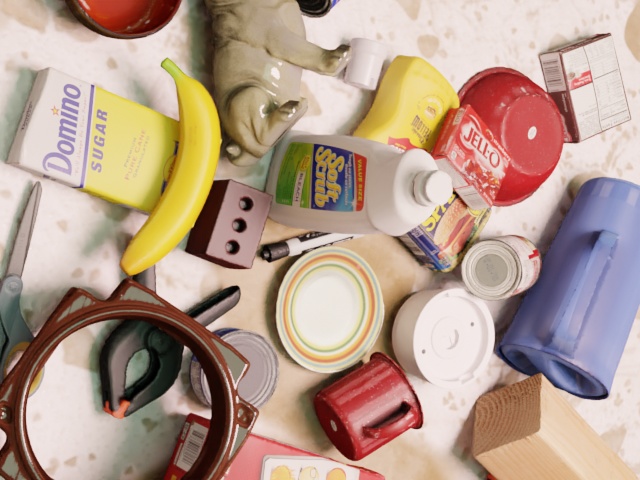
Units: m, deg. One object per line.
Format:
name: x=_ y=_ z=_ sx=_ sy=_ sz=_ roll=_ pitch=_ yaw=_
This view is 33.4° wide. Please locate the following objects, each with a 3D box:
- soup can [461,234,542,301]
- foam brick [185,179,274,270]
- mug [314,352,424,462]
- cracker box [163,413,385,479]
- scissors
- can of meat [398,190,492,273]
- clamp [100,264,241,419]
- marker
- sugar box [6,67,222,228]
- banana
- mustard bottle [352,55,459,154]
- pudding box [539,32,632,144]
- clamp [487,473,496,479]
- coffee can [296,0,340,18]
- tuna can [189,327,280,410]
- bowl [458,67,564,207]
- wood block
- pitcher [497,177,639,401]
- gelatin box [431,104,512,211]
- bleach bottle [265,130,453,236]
soup can: x=0.199 y=0.030 z=1.168 sx=0.102 sy=0.069 sz=0.068 roll=-7 pitch=97 yaw=-67
foam brick: x=-0.089 y=-0.015 z=1.035 sx=0.052 sy=0.051 sz=0.078 roll=20 pitch=82 yaw=-30
mug: x=0.053 y=0.177 z=1.092 sx=0.081 sy=0.117 sz=0.093 roll=-28 pitch=111 yaw=-21
cracker box: x=-0.058 y=0.279 z=1.056 sx=0.213 sy=0.072 sz=0.164 roll=24 pitch=81 yaw=-30
scissors: x=-0.264 y=0.057 z=0.957 sx=0.096 sy=0.016 sz=0.201 roll=34 pitch=76 yaw=-29
can of meat: x=0.129 y=-0.027 z=1.159 sx=0.084 sy=0.058 sz=0.102 roll=45 pitch=71 yaw=-26
clamp: x=-0.147 y=0.092 z=1.014 sx=0.120 sy=0.039 sz=0.171 roll=22 pitch=86 yaw=-23
marker: x=-0.007 y=0.001 z=1.102 sx=0.120 sy=0.020 sz=0.020 roll=-15 pitch=100 yaw=-29
sugar box: x=-0.186 y=-0.082 z=0.979 sx=0.176 sy=0.048 sz=0.093 roll=21 pitch=82 yaw=-31
banana: x=-0.130 y=-0.061 z=0.966 sx=0.069 sy=0.037 sz=0.198 roll=11 pitch=87 yaw=-12
mustard bottle: x=0.073 y=-0.092 z=1.120 sx=0.096 sy=0.058 sz=0.191 roll=41 pitch=73 yaw=-43
pudding box: x=0.318 y=-0.181 z=1.272 sx=0.089 sy=0.039 sz=0.113 roll=-23 pitch=105 yaw=-28
clamp: x=0.247 y=0.365 z=1.256 sx=0.164 sy=0.036 sz=0.210 roll=-19 pitch=99 yaw=-31
coffee can: x=0.016 y=-0.303 z=1.053 sx=0.140 sy=0.103 sz=0.102 roll=-47 pitch=113 yaw=-20
tuna can: x=-0.085 y=0.130 z=1.054 sx=0.086 sy=0.034 sz=0.086 roll=-1 pitch=93 yaw=-30
bowl: x=0.224 y=-0.118 z=1.211 sx=0.161 sy=0.055 sz=0.162 roll=-1 pitch=92 yaw=-30
wood block: x=0.271 y=0.259 z=1.217 sx=0.206 sy=0.091 sz=0.090 roll=46 pitch=35 yaw=-24
pitcher: x=0.310 y=0.049 z=1.221 sx=0.144 sy=0.149 sz=0.242 roll=35 pitch=72 yaw=-26
gelatin box: x=0.160 y=-0.087 z=1.125 sx=0.089 sy=0.030 sz=0.073 roll=45 pitch=56 yaw=-30
bleach bottle: x=0.037 y=-0.056 z=0.991 sx=0.068 sy=0.251 sz=0.102 roll=18 pitch=83 yaw=-30
